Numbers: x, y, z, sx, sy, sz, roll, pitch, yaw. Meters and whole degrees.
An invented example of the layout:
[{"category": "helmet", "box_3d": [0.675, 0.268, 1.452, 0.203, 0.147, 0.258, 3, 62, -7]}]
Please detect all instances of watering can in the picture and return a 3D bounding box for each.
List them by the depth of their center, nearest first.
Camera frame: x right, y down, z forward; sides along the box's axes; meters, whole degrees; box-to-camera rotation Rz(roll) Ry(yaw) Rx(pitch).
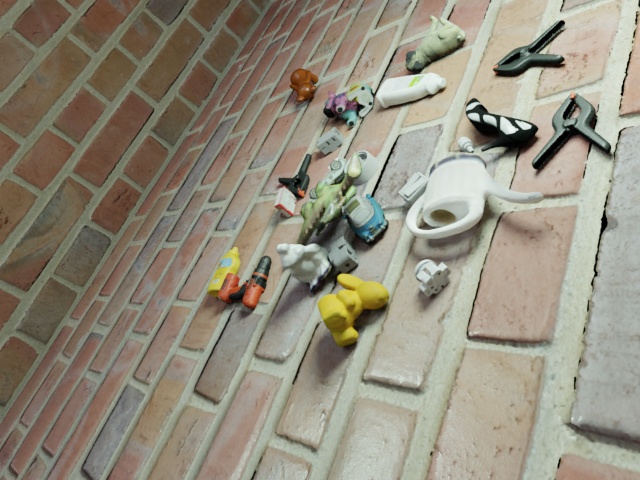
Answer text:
[{"category": "watering can", "box_3d": [0.353, -0.112, 1.211, 0.344, 0.102, 0.229, -19, 42, 40]}]

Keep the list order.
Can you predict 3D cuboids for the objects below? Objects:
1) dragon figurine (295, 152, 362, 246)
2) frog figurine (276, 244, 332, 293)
[{"category": "dragon figurine", "box_3d": [0.005, -0.076, 1.501, 0.408, 0.122, 0.244, -57, 3, 8]}, {"category": "frog figurine", "box_3d": [-0.053, 0.054, 1.462, 0.135, 0.159, 0.125, -48, 11, 50]}]
